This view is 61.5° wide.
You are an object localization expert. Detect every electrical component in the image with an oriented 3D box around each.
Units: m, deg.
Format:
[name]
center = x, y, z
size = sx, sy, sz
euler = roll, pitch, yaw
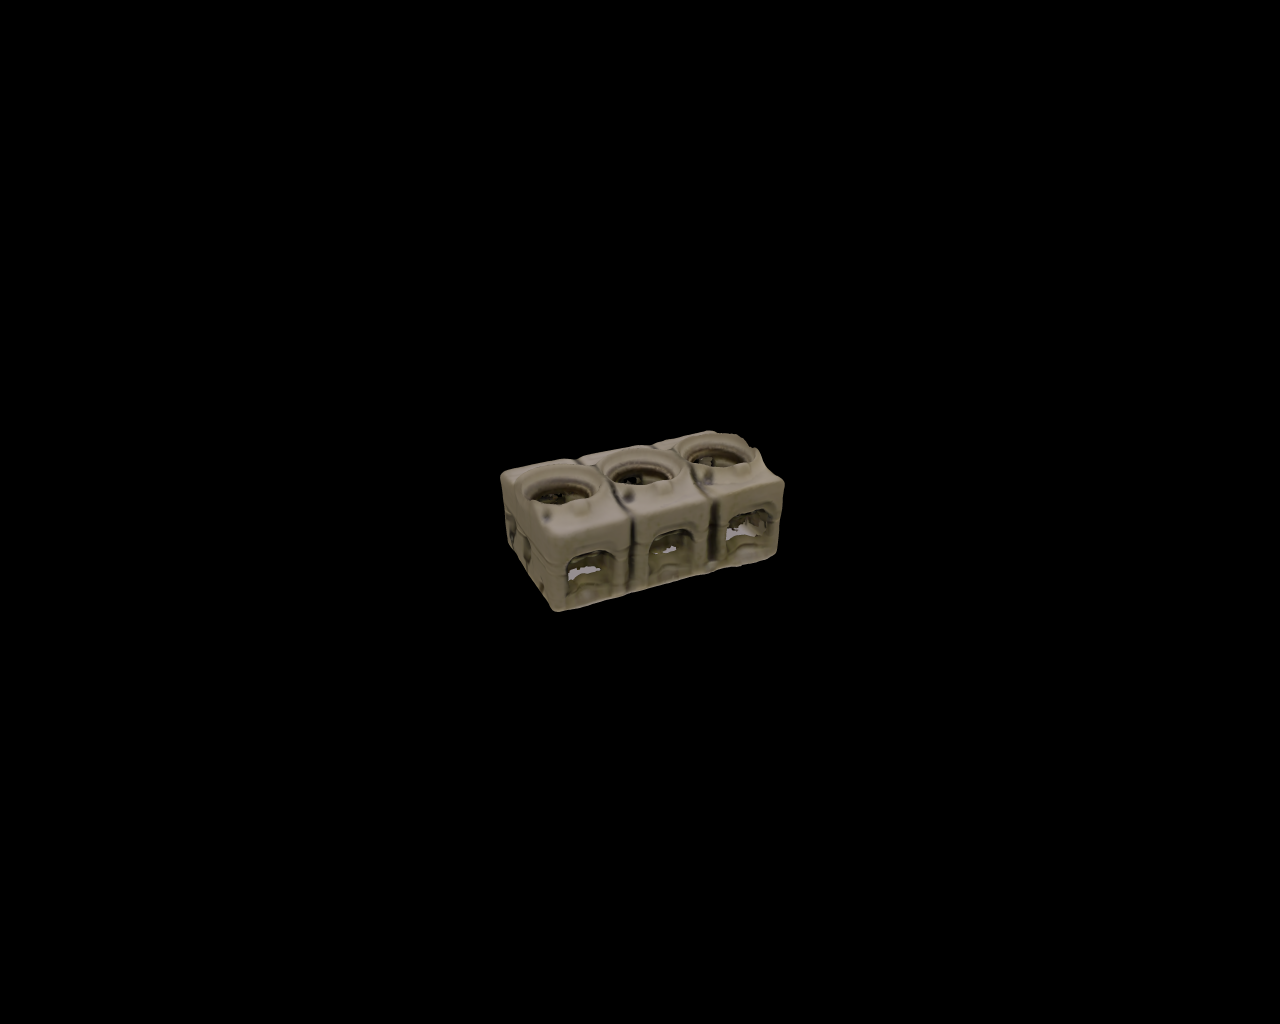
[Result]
[electrical component]
center = 0.001, -0.003, 0.650
size = 0.150, 0.061, 0.089
euler = -13, 32, -22
